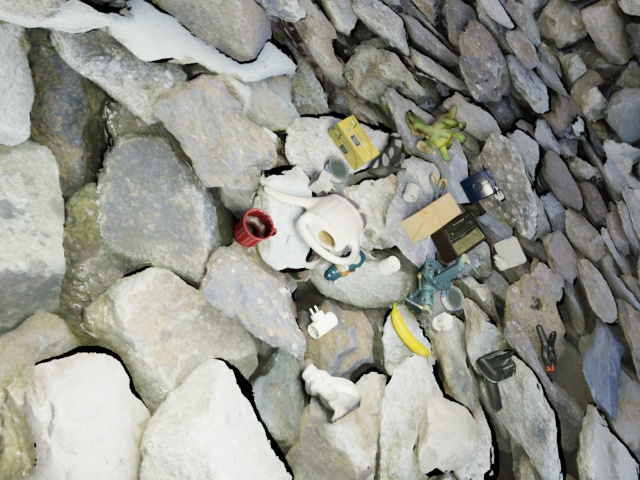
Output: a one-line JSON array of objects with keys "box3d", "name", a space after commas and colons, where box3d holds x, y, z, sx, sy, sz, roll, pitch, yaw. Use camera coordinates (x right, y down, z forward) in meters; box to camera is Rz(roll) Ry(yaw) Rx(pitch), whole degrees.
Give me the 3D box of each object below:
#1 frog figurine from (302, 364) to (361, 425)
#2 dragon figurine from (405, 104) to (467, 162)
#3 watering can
[{"box3d": [0.030, 0.388, 1.346, 0.161, 0.122, 0.137, 60, 16, 15], "name": "frog figurine"}, {"box3d": [0.462, -0.468, 2.095, 0.242, 0.120, 0.421, 24, 47, -15], "name": "dragon figurine"}, {"box3d": [0.005, -0.079, 1.568, 0.348, 0.102, 0.228, 46, 49, 4], "name": "watering can"}]
